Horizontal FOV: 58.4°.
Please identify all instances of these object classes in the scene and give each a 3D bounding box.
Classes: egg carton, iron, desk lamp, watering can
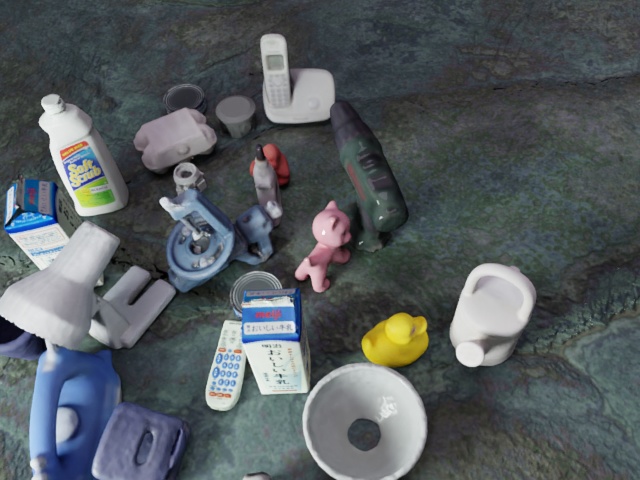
[{"bbox_3d":[-0.283,-0.194,1.124,0.150,0.069,0.107,-27,58,-14],"label":"egg carton"},{"bbox_3d":[-0.352,0.259,0.776,0.118,0.141,0.258,-9,56,-2],"label":"iron"},{"bbox_3d":[-0.341,0.081,0.853,0.117,0.214,0.203,25,61,19],"label":"desk lamp"},{"bbox_3d":[0.246,0.104,0.813,0.100,0.194,0.173,7,56,8],"label":"watering can"}]

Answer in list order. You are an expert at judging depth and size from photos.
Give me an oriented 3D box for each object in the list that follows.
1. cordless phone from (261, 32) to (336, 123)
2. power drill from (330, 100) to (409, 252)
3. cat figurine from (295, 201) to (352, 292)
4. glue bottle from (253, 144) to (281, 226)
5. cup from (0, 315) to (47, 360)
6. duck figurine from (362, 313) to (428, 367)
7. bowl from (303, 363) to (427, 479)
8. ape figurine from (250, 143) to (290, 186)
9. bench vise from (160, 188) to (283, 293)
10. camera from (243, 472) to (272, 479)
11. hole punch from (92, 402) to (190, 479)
[{"bbox_3d":[-0.045,-0.321,1.125,0.147,0.185,0.094,-4,56,1],"label":"cordless phone"},{"bbox_3d":[0.072,-0.087,0.944,0.076,0.208,0.229,-20,57,-10],"label":"power drill"},{"bbox_3d":[0.009,0.003,0.942,0.067,0.118,0.128,25,61,19],"label":"cat figurine"},{"bbox_3d":[-0.093,-0.100,0.985,0.037,0.173,0.078,-6,56,0],"label":"glue bottle"},{"bbox_3d":[-0.473,0.146,0.889,0.117,0.095,0.091,6,56,8],"label":"cup"},{"bbox_3d":[0.114,0.142,0.860,0.104,0.086,0.077,-13,56,-5],"label":"duck figurine"},{"bbox_3d":[0.062,0.260,0.790,0.167,0.075,0.167,-2,56,3],"label":"bowl"},{"bbox_3d":[-0.090,-0.141,1.062,0.077,0.092,0.076,29,62,21],"label":"ape figurine"},{"bbox_3d":[-0.167,-0.028,0.912,0.121,0.220,0.208,35,65,24],"label":"bench vise"},{"bbox_3d":[-0.031,0.360,0.712,0.137,0.101,0.143,-8,56,-2],"label":"camera"},{"bbox_3d":[-0.240,0.285,0.782,0.101,0.091,0.108,7,57,9],"label":"hole punch"}]
